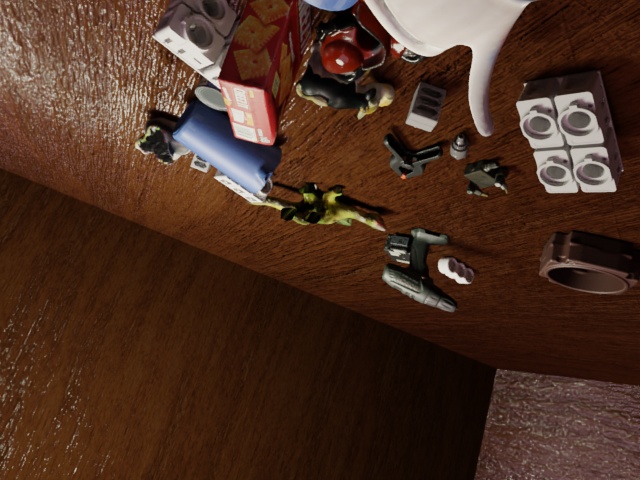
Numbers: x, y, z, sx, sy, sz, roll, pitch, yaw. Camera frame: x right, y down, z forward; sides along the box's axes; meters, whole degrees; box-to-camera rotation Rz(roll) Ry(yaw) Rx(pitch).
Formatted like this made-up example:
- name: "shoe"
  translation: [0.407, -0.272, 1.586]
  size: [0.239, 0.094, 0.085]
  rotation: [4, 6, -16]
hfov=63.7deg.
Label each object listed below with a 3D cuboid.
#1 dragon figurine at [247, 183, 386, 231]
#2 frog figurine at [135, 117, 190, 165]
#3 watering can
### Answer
- name: "dragon figurine"
  translation: [0.005, -0.077, 1.526]
  size: [0.411, 0.123, 0.240]
  rotation: [9, 169, 34]
- name: "frog figurine"
  translation: [-0.403, -0.270, 1.387]
  size: [0.137, 0.121, 0.161]
  rotation: [7, -162, 10]
- name: "watering can"
  translation: [0.171, -0.273, 0.602]
  size: [0.344, 0.105, 0.223]
  rotation: [44, 156, -20]
